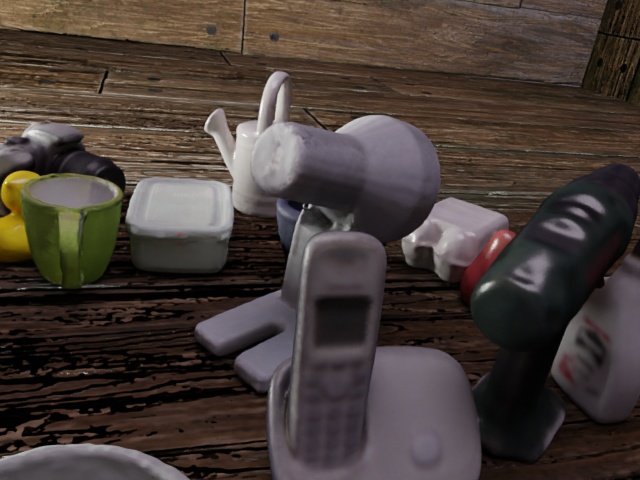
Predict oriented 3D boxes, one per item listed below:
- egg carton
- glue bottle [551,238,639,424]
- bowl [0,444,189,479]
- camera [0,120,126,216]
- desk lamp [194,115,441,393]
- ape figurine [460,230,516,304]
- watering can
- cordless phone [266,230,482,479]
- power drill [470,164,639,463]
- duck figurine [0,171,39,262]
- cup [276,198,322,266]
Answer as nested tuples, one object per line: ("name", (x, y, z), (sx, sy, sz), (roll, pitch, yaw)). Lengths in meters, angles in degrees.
("egg carton", (0.176, -0.002, 0.739), (0.107, 0.069, 0.151), (24, 29, 31))
("glue bottle", (0.252, 0.067, 0.486), (0.037, 0.173, 0.078), (-1, 26, -20))
("bowl", (-0.121, 0.176, 0.249), (0.167, 0.075, 0.167), (7, 24, -3))
("camera", (-0.331, -0.089, 0.729), (0.136, 0.101, 0.143), (18, 26, 21))
("desk lamp", (0.003, -0.005, 0.514), (0.117, 0.213, 0.204), (26, 30, 35))
("ape figurine", (0.201, 0.033, 0.641), (0.076, 0.092, 0.078), (14, 25, 13))
("watering can", (-0.076, -0.138, 0.804), (0.173, 0.194, 0.101), (4, 25, -9))
("cordless phone", (0.042, 0.083, 0.368), (0.148, 0.185, 0.094), (-1, 26, -19))
("power drill", (0.177, 0.055, 0.445), (0.075, 0.208, 0.230), (24, 29, 31))
("duck figurine", (-0.324, -0.031, 0.623), (0.077, 0.086, 0.105), (14, 25, 12))
("cup", (0.006, 0.002, 0.643), (0.118, 0.095, 0.091), (3, 25, -11))
